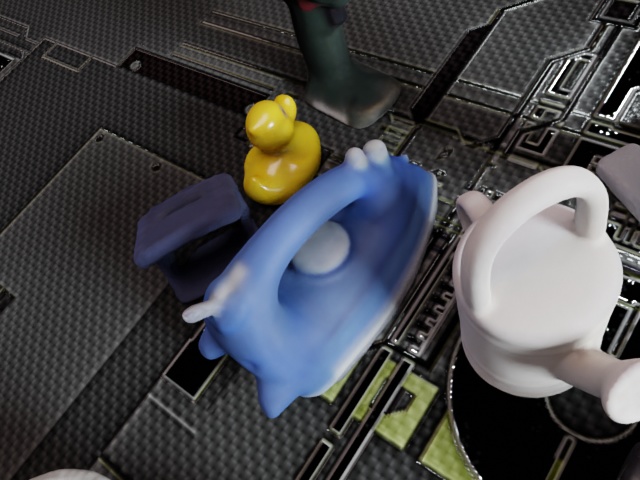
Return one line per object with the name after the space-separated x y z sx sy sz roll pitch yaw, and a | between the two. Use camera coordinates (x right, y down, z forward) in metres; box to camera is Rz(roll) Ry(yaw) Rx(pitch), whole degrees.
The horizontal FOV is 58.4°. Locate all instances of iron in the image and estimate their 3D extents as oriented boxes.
0.004 0.002 0.452 0.118 0.142 0.258 32 74 31 | iron

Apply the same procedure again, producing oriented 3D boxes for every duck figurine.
-0.046 -0.093 0.560 0.077 0.086 0.105 15 66 25 | duck figurine

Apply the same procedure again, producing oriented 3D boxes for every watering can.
0.140 0.029 0.359 0.172 0.194 0.101 34 75 32 | watering can

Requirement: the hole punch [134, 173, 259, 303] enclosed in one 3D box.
-0.119 -0.012 0.530 0.108 0.091 0.101 -29 55 -1 | hole punch

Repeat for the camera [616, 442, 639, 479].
0.238 0.154 0.308 0.136 0.101 0.143 26 70 29 | camera

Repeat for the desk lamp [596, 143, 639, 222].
0.282 -0.056 0.354 0.118 0.214 0.203 -28 55 0 | desk lamp

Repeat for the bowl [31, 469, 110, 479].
-0.173 0.252 0.397 0.167 0.075 0.167 -8 58 13 | bowl

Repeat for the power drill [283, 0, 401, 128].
0.011 -0.208 0.536 0.228 0.209 0.076 34 74 31 | power drill
